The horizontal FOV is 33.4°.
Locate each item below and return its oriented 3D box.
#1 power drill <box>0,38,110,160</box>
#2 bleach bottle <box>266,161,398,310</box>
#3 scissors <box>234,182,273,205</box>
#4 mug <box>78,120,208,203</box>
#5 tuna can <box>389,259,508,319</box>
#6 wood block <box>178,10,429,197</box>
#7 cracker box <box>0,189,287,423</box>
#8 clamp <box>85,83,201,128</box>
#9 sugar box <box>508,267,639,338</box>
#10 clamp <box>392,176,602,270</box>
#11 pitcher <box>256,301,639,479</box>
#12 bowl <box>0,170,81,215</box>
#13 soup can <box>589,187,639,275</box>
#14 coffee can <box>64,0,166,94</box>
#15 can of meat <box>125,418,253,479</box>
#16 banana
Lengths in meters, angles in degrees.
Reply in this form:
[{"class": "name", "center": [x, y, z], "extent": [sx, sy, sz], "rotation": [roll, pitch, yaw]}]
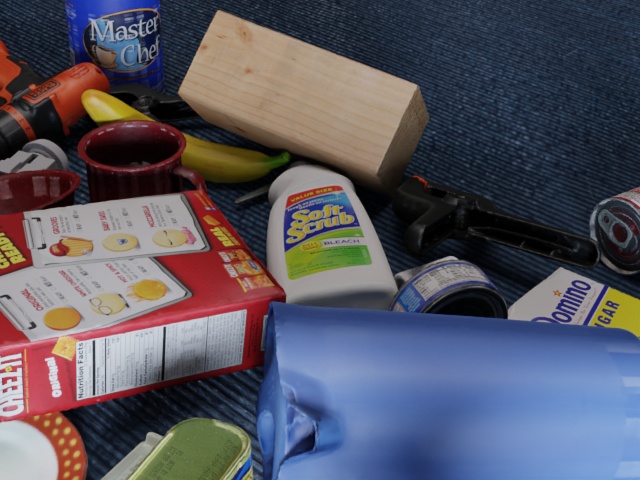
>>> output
[{"class": "power drill", "center": [-0.332, -0.138, 1.082], "extent": [0.188, 0.057, 0.184], "rotation": [28, 53, 35]}, {"class": "bleach bottle", "center": [-0.006, 0.001, 0.888], "extent": [0.102, 0.068, 0.251], "rotation": [-10, 31, -6]}, {"class": "scissors", "center": [-0.013, -0.079, 1.053], "extent": [0.201, 0.016, 0.096], "rotation": [-16, 35, -25]}, {"class": "mug", "center": [-0.151, -0.046, 0.934], "extent": [0.117, 0.081, 0.093], "rotation": [13, 34, 18]}, {"class": "tuna can", "center": [0.093, 0.059, 0.779], "extent": [0.086, 0.086, 0.034], "rotation": [-11, 36, -19]}, {"class": "wood block", "center": [-0.014, -0.125, 0.993], "extent": [0.206, 0.090, 0.090], "rotation": [23, -6, 16]}, {"class": "cracker box", "center": [-0.154, 0.041, 0.761], "extent": [0.213, 0.072, 0.164], "rotation": [-10, 34, -25]}, {"class": "clamp", "center": [-0.168, -0.133, 1.104], "extent": [0.172, 0.039, 0.120], "rotation": [22, 42, 25]}, {"class": "sugar box", "center": [0.228, 0.084, 0.782], "extent": [0.176, 0.048, 0.093], "rotation": [27, 40, 31]}, {"class": "clamp", "center": [0.110, -0.018, 0.894], "extent": [0.164, 0.036, 0.210], "rotation": [4, 15, -25]}, {"class": "pitcher", "center": [0.080, 0.106, 0.681], "extent": [0.242, 0.145, 0.149], "rotation": [2, 45, -7]}, {"class": "bowl", "center": [-0.269, -0.008, 0.871], "extent": [0.162, 0.055, 0.162], "rotation": [-9, 19, 3]}, {"class": "soup can", "center": [0.293, -0.017, 0.921], "extent": [0.102, 0.068, 0.069], "rotation": [-19, 38, -29]}, {"class": "coffee can", "center": [-0.222, -0.226, 1.155], "extent": [0.103, 0.140, 0.103], "rotation": [1, 33, -1]}, {"class": "can of meat", "center": [-0.076, 0.163, 0.607], "extent": [0.057, 0.084, 0.102], "rotation": [14, 37, 22]}, {"class": "banana", "center": [-0.129, -0.091, 0.997], "extent": [0.197, 0.070, 0.037], "rotation": [15, 47, -13]}]
